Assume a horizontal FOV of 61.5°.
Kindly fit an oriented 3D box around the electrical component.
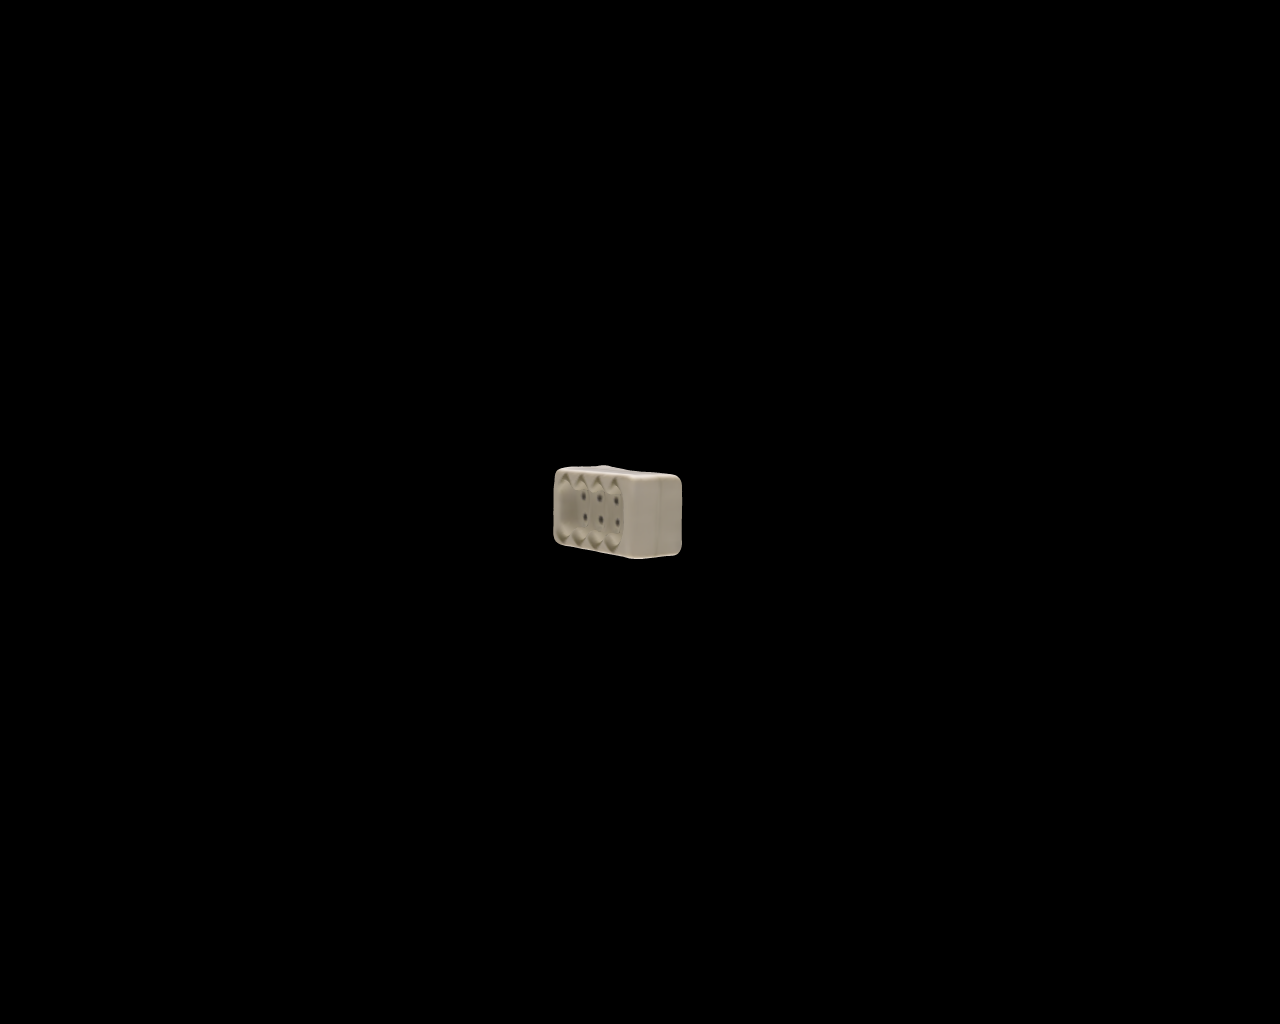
[{"bbox_3d":[0.001,-0.003,0.650,0.076,0.047,0.083,-5,9,-35],"label":"electrical component"}]
